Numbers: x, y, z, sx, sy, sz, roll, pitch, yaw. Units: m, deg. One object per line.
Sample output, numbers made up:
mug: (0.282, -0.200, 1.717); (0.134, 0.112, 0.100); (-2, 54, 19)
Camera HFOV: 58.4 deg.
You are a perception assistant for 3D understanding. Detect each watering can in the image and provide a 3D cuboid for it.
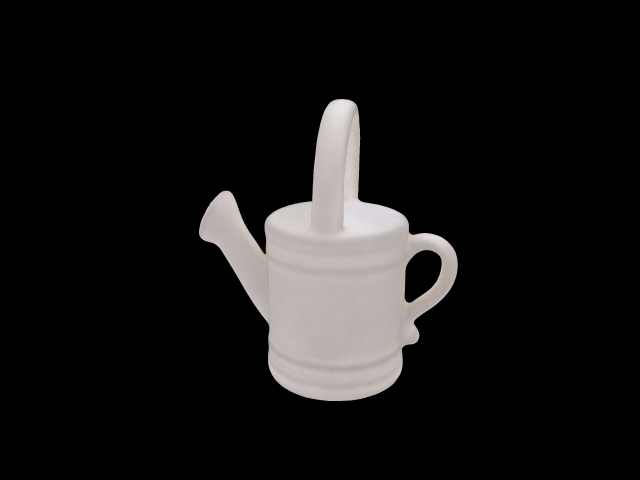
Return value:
watering can: (0.003, 0.002, 0.398); (0.173, 0.194, 0.100); (-3, 18, -9)
